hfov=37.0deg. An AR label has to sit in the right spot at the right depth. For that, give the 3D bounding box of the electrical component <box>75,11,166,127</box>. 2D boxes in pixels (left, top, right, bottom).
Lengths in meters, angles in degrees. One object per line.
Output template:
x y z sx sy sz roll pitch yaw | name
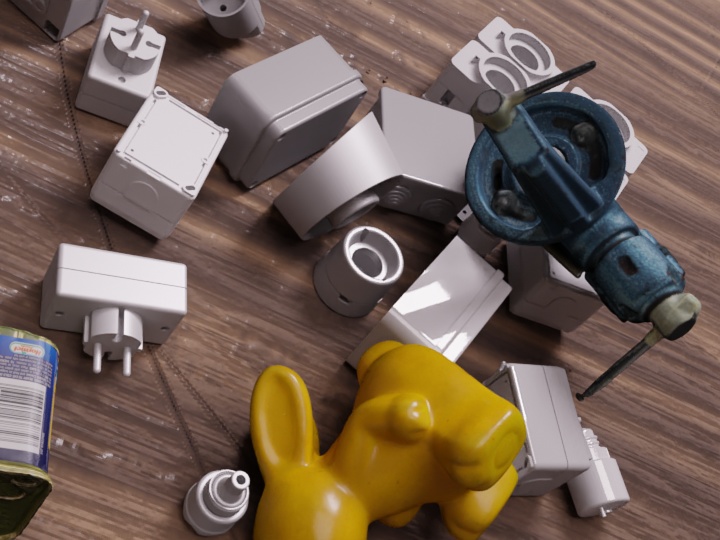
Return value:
-0.168 -0.155 0.779 0.047 0.076 0.065 19 53 -20 | electrical component

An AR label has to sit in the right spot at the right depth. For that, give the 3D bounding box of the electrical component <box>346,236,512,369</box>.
0.052 0.039 0.785 0.057 0.078 0.113 42 48 3 | electrical component

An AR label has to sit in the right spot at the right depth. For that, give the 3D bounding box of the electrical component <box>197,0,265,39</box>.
-0.102 -0.209 0.859 0.043 0.081 0.043 0 83 4 | electrical component

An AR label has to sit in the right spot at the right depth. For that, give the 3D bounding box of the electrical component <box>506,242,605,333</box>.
0.160 -0.004 0.892 0.062 0.061 0.096 19 49 -19 | electrical component

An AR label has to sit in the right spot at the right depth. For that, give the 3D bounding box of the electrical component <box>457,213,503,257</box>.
0.107 -0.038 0.878 0.035 0.061 0.035 15 54 -22 | electrical component

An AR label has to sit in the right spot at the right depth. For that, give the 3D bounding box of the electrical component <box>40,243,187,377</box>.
-0.157 0.032 0.684 0.083 0.047 0.075 10 56 -25 | electrical component

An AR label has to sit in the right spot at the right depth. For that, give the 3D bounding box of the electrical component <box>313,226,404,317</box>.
0.000 0.000 0.799 0.055 0.047 0.055 15 54 -22 | electrical component

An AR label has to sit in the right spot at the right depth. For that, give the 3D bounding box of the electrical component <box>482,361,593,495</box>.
0.124 0.112 0.792 0.061 0.061 0.096 6 58 -28 | electrical component

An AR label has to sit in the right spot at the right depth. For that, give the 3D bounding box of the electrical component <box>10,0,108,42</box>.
-0.229 -0.243 0.778 0.109 0.108 0.056 42 51 0 | electrical component

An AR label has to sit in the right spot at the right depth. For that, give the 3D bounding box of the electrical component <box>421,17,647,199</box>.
0.162 -0.134 0.970 0.186 0.060 0.105 42 47 1 | electrical component

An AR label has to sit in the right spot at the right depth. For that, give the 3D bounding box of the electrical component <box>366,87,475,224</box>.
0.046 -0.092 0.886 0.100 0.048 0.099 14 54 -23 | electrical component

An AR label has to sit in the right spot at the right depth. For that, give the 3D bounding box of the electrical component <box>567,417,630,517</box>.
0.174 0.150 0.812 0.040 0.040 0.078 0 61 -31 | electrical component

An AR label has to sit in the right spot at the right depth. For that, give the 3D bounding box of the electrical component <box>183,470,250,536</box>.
-0.083 0.137 0.651 0.035 0.061 0.035 15 54 -22 | electrical component

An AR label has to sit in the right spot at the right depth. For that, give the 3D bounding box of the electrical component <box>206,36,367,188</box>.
-0.058 -0.121 0.823 0.057 0.078 0.113 48 49 8 | electrical component

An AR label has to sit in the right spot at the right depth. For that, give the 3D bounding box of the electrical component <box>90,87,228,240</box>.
-0.140 -0.077 0.760 0.062 0.061 0.096 31 42 -13 | electrical component

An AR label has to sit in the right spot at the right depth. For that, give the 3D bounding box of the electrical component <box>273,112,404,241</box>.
-0.018 -0.068 0.801 0.099 0.099 0.064 -28 83 -40 | electrical component
